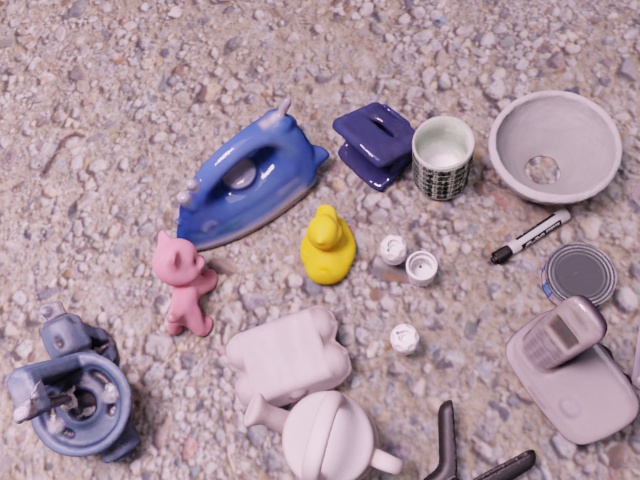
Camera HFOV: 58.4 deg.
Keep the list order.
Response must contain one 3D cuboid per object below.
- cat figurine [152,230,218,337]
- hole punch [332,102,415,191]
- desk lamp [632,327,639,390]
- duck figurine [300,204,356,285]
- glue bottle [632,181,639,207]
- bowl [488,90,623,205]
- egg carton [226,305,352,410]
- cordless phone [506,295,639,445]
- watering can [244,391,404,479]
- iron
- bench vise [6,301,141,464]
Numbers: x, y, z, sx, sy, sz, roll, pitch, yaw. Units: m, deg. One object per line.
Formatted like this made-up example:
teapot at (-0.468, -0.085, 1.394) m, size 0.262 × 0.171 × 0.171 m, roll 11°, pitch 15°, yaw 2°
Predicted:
cat figurine at (-0.186, 0.055, 0.757) m, size 0.067 × 0.118 × 0.128 m, roll -3°, pitch 68°, yaw 8°
hole punch at (0.082, -0.145, 0.810) m, size 0.101 × 0.091 × 0.108 m, roll -42°, pitch 69°, yaw -9°
desk lamp at (0.404, 0.129, 0.587) m, size 0.117 × 0.214 × 0.203 m, roll 13°, pitch 71°, yaw 14°
duck figurine at (0.007, 0.003, 0.766) m, size 0.077 × 0.086 × 0.104 m, roll 2°, pitch 69°, yaw 10°
glue bottle at (0.437, -0.072, 0.683) m, size 0.037 × 0.173 × 0.078 m, roll -34°, pitch 68°, yaw -5°
bowl at (0.308, -0.112, 0.772) m, size 0.167 × 0.075 × 0.167 m, roll -3°, pitch 68°, yaw 8°
egg carton at (-0.040, 0.151, 0.724) m, size 0.150 × 0.069 × 0.107 m, roll -21°, pitch 67°, yaw 0°
cordless phone at (0.282, 0.138, 0.618) m, size 0.094 × 0.185 × 0.147 m, roll -33°, pitch 68°, yaw -5°
watering can at (0.002, 0.217, 0.624) m, size 0.172 × 0.194 × 0.101 m, roll -4°, pitch 68°, yaw 7°
iron at (-0.117, -0.087, 0.789) m, size 0.258 × 0.141 × 0.118 m, roll -40°, pitch 68°, yaw -8°
bench vise at (-0.312, 0.167, 0.677) m, size 0.207 × 0.220 × 0.121 m, roll 41°, pitch 80°, yaw 21°
